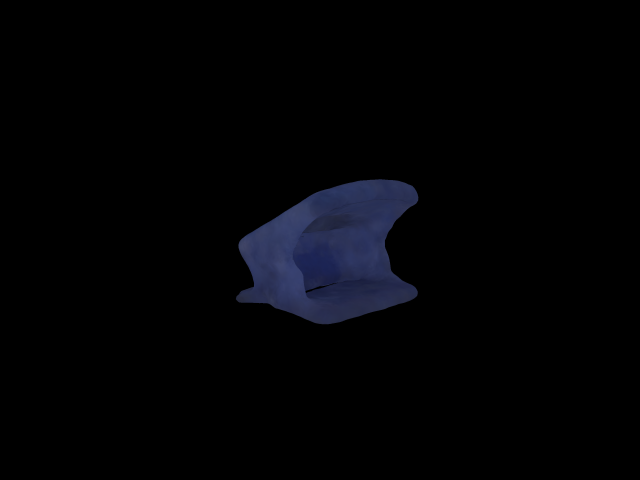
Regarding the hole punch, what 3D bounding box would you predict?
[{"bbox_3d":[0.004,0.001,0.400,0.109,0.091,0.100,-10,14,-42],"label":"hole punch"}]
